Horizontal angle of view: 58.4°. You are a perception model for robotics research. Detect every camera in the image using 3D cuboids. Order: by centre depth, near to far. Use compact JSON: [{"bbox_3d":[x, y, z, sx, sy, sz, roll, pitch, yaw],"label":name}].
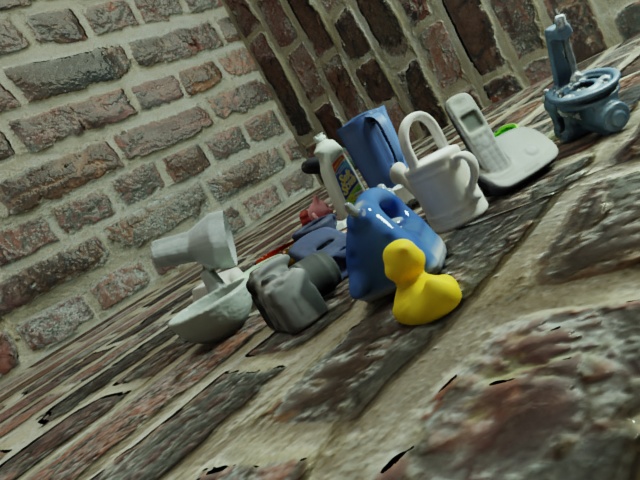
[{"bbox_3d":[-0.034,0.066,0.886,0.137,0.101,0.143,-32,8,-20],"label":"camera"}]

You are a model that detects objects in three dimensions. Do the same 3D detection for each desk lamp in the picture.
[{"bbox_3d":[-0.244,0.068,1.200,0.203,0.213,0.118,-29,8,-1],"label":"desk lamp"}]

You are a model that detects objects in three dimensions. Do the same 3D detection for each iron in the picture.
[{"bbox_3d":[0.097,-0.017,0.806,0.118,0.141,0.259,-25,9,23],"label":"iron"}]

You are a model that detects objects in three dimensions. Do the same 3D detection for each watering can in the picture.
[{"bbox_3d":[0.183,-0.115,0.943,0.172,0.194,0.101,-23,10,37],"label":"watering can"}]

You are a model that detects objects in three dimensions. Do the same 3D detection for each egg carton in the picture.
[{"bbox_3d":[-0.236,0.120,1.367,0.107,0.069,0.150,-35,10,-40],"label":"egg carton"}]

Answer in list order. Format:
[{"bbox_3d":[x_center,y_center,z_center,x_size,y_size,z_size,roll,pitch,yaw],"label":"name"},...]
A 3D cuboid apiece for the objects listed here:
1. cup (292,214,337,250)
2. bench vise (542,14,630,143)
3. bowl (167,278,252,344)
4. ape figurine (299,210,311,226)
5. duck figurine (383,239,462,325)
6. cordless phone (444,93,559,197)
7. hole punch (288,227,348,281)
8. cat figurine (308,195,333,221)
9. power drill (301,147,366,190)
[{"bbox_3d":[0.011,0.004,1.151,0.091,0.095,0.118,-21,11,43],"label":"cup"},{"bbox_3d":[0.435,-0.282,1.027,0.122,0.220,0.207,-31,8,-17],"label":"bench vise"},{"bbox_3d":[-0.186,0.140,1.043,0.167,0.075,0.167,-28,8,5],"label":"bowl"},{"bbox_3d":[-0.029,-0.040,1.586,0.077,0.092,0.076,-24,9,29],"label":"ape figurine"},{"bbox_3d":[0.102,0.040,0.626,0.077,0.086,0.104,-30,8,-10],"label":"duck figurine"},{"bbox_3d":[0.300,-0.179,0.968,0.148,0.185,0.094,-31,8,-17],"label":"cordless phone"},{"bbox_3d":[0.015,0.024,1.016,0.109,0.091,0.101,-33,9,-31],"label":"hole punch"},{"bbox_3d":[0.002,-0.059,1.505,0.067,0.118,0.128,-26,8,16],"label":"cat figurine"},{"bbox_3d":[0.070,-0.165,1.613,0.075,0.208,0.230,-20,12,48],"label":"power drill"}]
